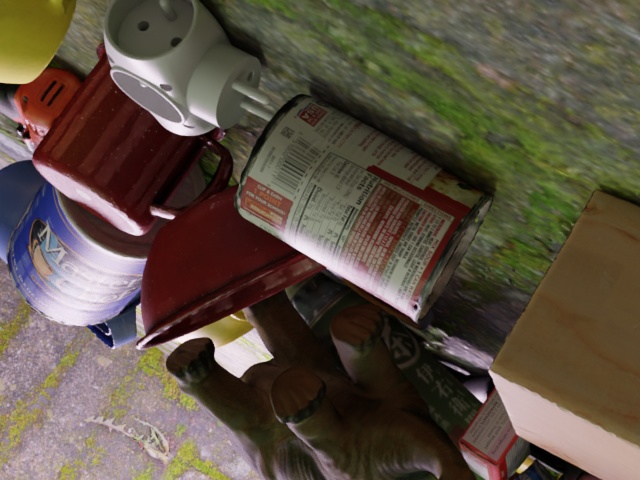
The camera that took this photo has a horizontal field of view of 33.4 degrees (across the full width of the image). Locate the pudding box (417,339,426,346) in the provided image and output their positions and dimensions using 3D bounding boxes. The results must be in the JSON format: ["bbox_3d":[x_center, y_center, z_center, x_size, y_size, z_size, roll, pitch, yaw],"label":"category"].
[{"bbox_3d":[0.024,0.074,0.881,0.113,0.039,0.090,32,166,-3],"label":"pudding box"}]

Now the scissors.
[{"bbox_3d":[-0.005,0.001,0.732,0.201,0.016,0.096,33,165,-2],"label":"scissors"}]

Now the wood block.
[{"bbox_3d":[0.181,0.072,0.400,0.206,0.090,0.090,26,165,28],"label":"wood block"}]

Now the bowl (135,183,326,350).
[{"bbox_3d":[-0.039,0.003,0.599,0.055,0.162,0.162,64,168,5],"label":"bowl"}]

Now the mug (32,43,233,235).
[{"bbox_3d":[-0.106,-0.051,0.632,0.117,0.081,0.093,28,166,18],"label":"mug"}]

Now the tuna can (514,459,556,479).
[{"bbox_3d":[0.145,0.174,0.633,0.086,0.034,0.086,48,-176,-4],"label":"tuna can"}]

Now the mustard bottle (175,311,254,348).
[{"bbox_3d":[-0.083,0.044,0.890,0.058,0.096,0.192,37,166,-16],"label":"mustard bottle"}]

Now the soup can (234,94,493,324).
[{"bbox_3d":[0.020,-0.016,0.498,0.102,0.068,0.068,30,167,11],"label":"soup can"}]

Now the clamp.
[{"bbox_3d":[0.119,0.125,0.853,0.172,0.039,0.120,16,148,43],"label":"clamp"}]

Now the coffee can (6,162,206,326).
[{"bbox_3d":[-0.152,-0.010,0.746,0.102,0.102,0.141,35,145,-11],"label":"coffee can"}]

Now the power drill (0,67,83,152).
[{"bbox_3d":[-0.245,-0.112,0.795,0.187,0.057,0.184,30,163,1],"label":"power drill"}]

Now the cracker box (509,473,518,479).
[{"bbox_3d":[0.179,0.249,1.017,0.214,0.072,0.164,29,-179,8],"label":"cracker box"}]

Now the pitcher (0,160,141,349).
[{"bbox_3d":[-0.240,-0.003,1.003,0.144,0.149,0.243,26,175,-30],"label":"pitcher"}]

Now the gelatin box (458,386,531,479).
[{"bbox_3d":[0.118,0.098,0.635,0.030,0.089,0.073,31,167,20],"label":"gelatin box"}]

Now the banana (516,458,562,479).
[{"bbox_3d":[0.142,0.165,0.935,0.198,0.037,0.069,23,164,43],"label":"banana"}]
